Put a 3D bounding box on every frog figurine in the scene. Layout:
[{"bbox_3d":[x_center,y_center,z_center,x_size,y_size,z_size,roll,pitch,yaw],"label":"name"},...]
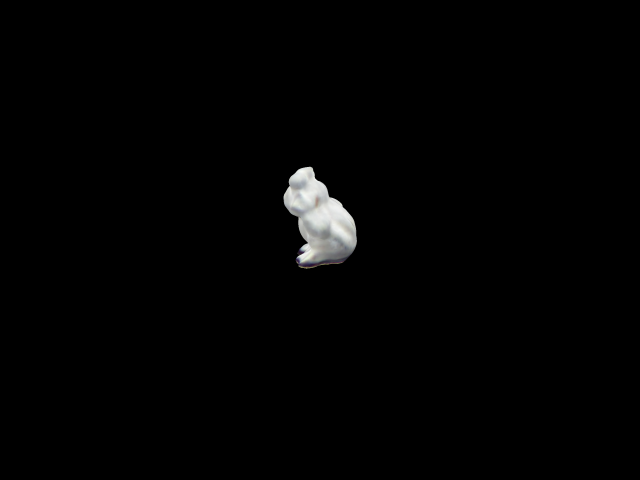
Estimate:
[{"bbox_3d":[0.003,-0.043,0.850,0.123,0.157,0.139,5,17,18],"label":"frog figurine"}]
